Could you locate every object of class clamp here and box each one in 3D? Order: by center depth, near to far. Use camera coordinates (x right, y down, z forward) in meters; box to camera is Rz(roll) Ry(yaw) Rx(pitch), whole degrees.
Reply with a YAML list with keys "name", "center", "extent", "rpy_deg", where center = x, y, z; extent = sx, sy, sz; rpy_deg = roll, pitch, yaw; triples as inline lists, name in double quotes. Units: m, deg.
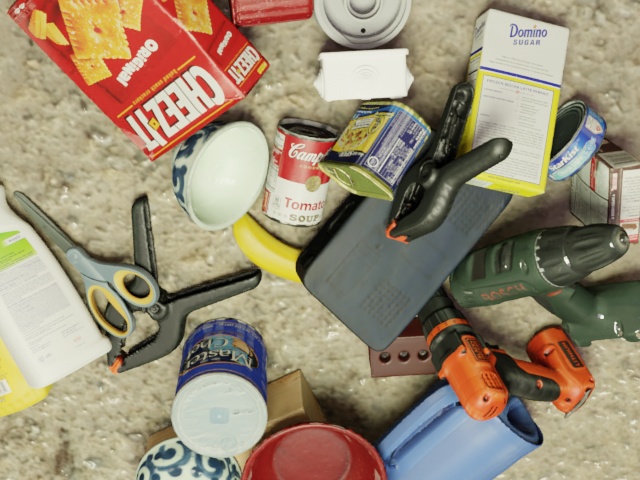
- name: "clamp"
  center: [0.119, -0.073, 1.064]
  extent: [0.039, 0.120, 0.172]
  rpy_deg: [25, 125, -26]
- name: "clamp"
  center: [-0.173, 0.072, 1.211]
  extent: [0.164, 0.036, 0.210]
  rpy_deg: [27, 110, -3]

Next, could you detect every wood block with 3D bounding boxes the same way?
- name: "wood block"
  center: [-0.096, 0.248, 1.257]
  extent: [0.206, 0.091, 0.090]
  rpy_deg: [-25, 111, 7]

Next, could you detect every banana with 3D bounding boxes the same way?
- name: "banana"
  center: [-0.019, 0.016, 1.197]
  extent: [0.197, 0.037, 0.070]
  rpy_deg: [23, 108, -11]

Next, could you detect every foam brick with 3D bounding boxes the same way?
- name: "foam brick"
  center: [0.095, 0.124, 1.235]
  extent: [0.078, 0.051, 0.053]
  rpy_deg: [-4, 112, -1]

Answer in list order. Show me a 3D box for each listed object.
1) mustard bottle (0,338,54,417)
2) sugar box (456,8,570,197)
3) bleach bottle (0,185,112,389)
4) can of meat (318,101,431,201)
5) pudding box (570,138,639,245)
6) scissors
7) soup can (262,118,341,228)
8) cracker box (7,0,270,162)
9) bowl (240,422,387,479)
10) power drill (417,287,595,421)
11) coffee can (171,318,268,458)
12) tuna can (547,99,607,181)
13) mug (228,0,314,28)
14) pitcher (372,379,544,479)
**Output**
- name: "mustard bottle"
  center: [-0.387, 0.107, 1.209]
  extent: [0.096, 0.058, 0.191]
  rpy_deg: [-18, 111, 15]
- name: "sugar box"
  center: [0.196, -0.140, 1.101]
  extent: [0.093, 0.048, 0.176]
  rpy_deg: [12, 81, -12]
- name: "bleach bottle"
  center: [-0.329, 0.031, 1.166]
  extent: [0.102, 0.068, 0.251]
  rpy_deg: [-29, 98, -29]
- name: "can of meat"
  center: [0.056, -0.092, 1.080]
  extent: [0.057, 0.102, 0.084]
  rpy_deg: [37, 80, -25]
- name: "pudding box"
  center: [0.304, -0.054, 1.140]
  extent: [0.039, 0.113, 0.090]
  rpy_deg: [-6, 112, -5]
- name: "scissors"
  center: [-0.251, 0.015, 1.180]
  extent: [0.096, 0.016, 0.202]
  rpy_deg: [-25, 100, 19]
- name: "soup can"
  center: [-0.022, -0.072, 1.146]
  extent: [0.068, 0.068, 0.102]
  rpy_deg: [10, 111, -6]
- name: "cracker box"
  center: [-0.182, -0.198, 1.053]
  extent: [0.164, 0.072, 0.213]
  rpy_deg: [-27, 113, 42]
- name: "bowl"
  center: [-0.008, 0.259, 1.185]
  extent: [0.162, 0.055, 0.162]
  rpy_deg: [-1, 112, -2]
- name: "power drill"
  center: [0.202, 0.127, 1.191]
  extent: [0.187, 0.184, 0.057]
  rpy_deg: [9, 129, -31]
- name: "coffee can"
  center: [-0.109, 0.163, 1.196]
  extent: [0.103, 0.140, 0.103]
  rpy_deg: [-1, 111, -2]
- name: "tuna can"
  center: [0.262, -0.105, 1.133]
  extent: [0.033, 0.086, 0.086]
  rpy_deg: [34, 106, -16]
- name: "mug"
  center: [-0.051, -0.259, 1.051]
  extent: [0.081, 0.117, 0.093]
  rpy_deg: [-7, 77, -5]
- name: "pitcher"
  center: [0.124, 0.253, 1.244]
  extent: [0.149, 0.145, 0.243]
  rpy_deg: [43, 107, -8]
